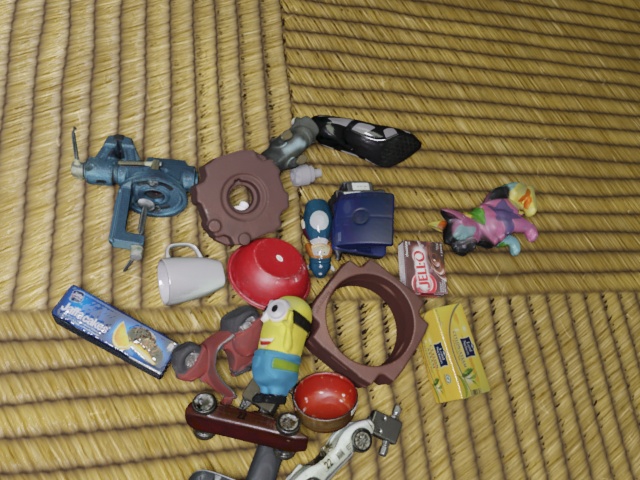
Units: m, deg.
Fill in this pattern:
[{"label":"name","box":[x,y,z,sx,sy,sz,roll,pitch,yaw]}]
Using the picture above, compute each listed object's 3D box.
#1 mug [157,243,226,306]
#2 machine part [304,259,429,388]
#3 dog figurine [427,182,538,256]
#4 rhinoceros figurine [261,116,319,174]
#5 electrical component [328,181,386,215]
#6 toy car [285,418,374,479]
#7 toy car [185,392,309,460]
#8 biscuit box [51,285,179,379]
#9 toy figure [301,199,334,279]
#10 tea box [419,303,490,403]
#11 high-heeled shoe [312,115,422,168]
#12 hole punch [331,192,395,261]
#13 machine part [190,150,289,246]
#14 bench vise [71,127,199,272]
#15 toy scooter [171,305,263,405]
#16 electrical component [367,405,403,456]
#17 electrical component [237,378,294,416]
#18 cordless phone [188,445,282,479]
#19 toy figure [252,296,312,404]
[{"label":"mug","box":[-0.228,0.058,0.951,0.107,0.081,0.109,-3,64,-30]},{"label":"machine part","box":[0.081,0.155,1.000,0.201,0.087,0.201,38,65,1]},{"label":"dog figurine","box":[0.347,-0.050,1.153,0.219,0.108,0.191,10,68,-11]},{"label":"rhinoceros figurine","box":[-0.072,-0.172,1.075,0.073,0.112,0.190,47,75,-14]},{"label":"electrical component","box":[0.081,-0.056,1.099,0.115,0.058,0.134,0,69,-19]},{"label":"toy car","box":[0.013,0.369,0.898,0.202,0.073,0.056,-38,85,-26]},{"label":"toy car","box":[-0.116,0.294,0.859,0.202,0.089,0.053,10,37,5]},{"label":"biscuit box","box":[-0.335,0.152,0.884,0.203,0.063,0.059,30,62,-4]},{"label":"toy figure","box":[-0.004,-0.003,1.054,0.064,0.057,0.154,-11,70,20]},{"label":"tea box","box":[0.244,0.215,1.020,0.068,0.098,0.169,-7,70,-21]},{"label":"high-heeled shoe","box":[0.099,-0.229,1.184,0.249,0.086,0.145,-6,38,-38]},{"label":"hole punch","box":[0.082,-0.031,1.011,0.116,0.092,0.142,8,71,-10]},{"label":"machine part","box":[-0.142,-0.077,0.968,0.179,0.056,0.179,0,90,-23]},{"label":"bench vise","box":[-0.331,-0.075,0.940,0.223,0.129,0.241,11,55,-21]},{"label":"toy scooter","box":[-0.154,0.204,0.911,0.184,0.075,0.135,-32,104,-37]},{"label":"electrical component","box":[0.113,0.337,0.972,0.063,0.021,0.094,28,64,-4]},{"label":"electrical component","box":[-0.089,0.272,0.925,0.078,0.045,0.102,17,59,20]},{"label":"cordless phone","box":[-0.134,0.383,0.858,0.147,0.088,0.184,25,53,-5]},{"label":"toy figure","box":[-0.065,0.182,0.898,0.082,0.089,0.180,-1,73,29]}]
